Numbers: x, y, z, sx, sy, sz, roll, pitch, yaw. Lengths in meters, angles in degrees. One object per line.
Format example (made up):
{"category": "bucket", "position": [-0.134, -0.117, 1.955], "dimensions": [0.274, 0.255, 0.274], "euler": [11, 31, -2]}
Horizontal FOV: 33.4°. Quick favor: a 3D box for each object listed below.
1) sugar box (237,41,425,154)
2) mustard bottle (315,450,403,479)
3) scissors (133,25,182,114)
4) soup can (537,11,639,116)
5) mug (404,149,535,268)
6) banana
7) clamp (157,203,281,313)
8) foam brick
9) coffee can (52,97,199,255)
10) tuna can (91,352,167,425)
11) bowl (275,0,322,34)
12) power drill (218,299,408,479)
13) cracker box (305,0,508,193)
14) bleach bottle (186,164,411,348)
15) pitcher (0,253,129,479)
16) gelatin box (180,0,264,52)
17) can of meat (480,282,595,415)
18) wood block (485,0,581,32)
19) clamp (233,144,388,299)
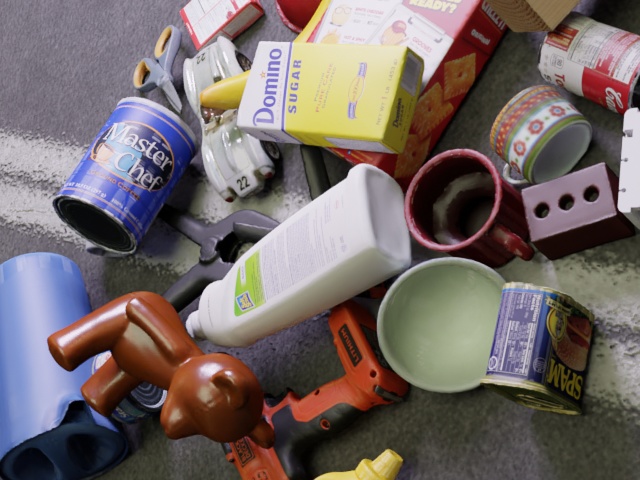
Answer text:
{"category": "sugar box", "position": [0.007, -0.136, 1.003], "dimensions": [0.176, 0.048, 0.093], "euler": [9, 80, 34]}
{"category": "mustard bottle", "position": [0.010, 0.263, 0.936], "dimensions": [0.192, 0.058, 0.096], "euler": [-54, 45, 6]}
{"category": "scissors", "position": [-0.169, -0.198, 1.216], "dimensions": [0.096, 0.016, 0.202], "euler": [-62, 29, 0]}
{"category": "soup can", "position": [0.247, -0.151, 0.919], "dimensions": [0.102, 0.068, 0.068], "euler": [34, 94, 39]}
{"category": "mug", "position": [0.141, -0.017, 0.934], "dimensions": [0.117, 0.081, 0.093], "euler": [37, 95, 39]}
{"category": "banana", "position": [-0.037, -0.194, 1.116], "dimensions": [0.198, 0.069, 0.037], "euler": [-45, 19, 1]}
{"category": "clamp", "position": [-0.114, 0.027, 1.122], "dimensions": [0.210, 0.036, 0.164], "euler": [-5, 62, 32]}
{"category": "foam brick", "position": [0.217, -0.024, 0.902], "dimensions": [0.078, 0.051, 0.053], "euler": [-20, 62, 28]}
{"category": "coffee can", "position": [-0.209, -0.070, 1.157], "dimensions": [0.103, 0.102, 0.140], "euler": [8, 58, 37]}
{"category": "tuna can", "position": [-0.195, 0.146, 1.108], "dimensions": [0.034, 0.086, 0.086], "euler": [-28, 59, 22]}
{"category": "bowl", "position": [0.002, -0.306, 1.158], "dimensions": [0.162, 0.055, 0.162], "euler": [-13, 66, 31]}
{"category": "power drill", "position": [-0.021, 0.140, 1.007], "dimensions": [0.188, 0.057, 0.184], "euler": [-42, 54, 17]}
{"category": "cracker box", "position": [0.069, -0.176, 1.053], "dimensions": [0.164, 0.072, 0.214], "euler": [34, 93, 38]}
{"category": "bleach bottle", "position": [-0.032, 0.030, 0.990], "dimensions": [0.251, 0.068, 0.102], "euler": [-29, 51, 34]}
{"category": "pitcher", "position": [-0.299, 0.143, 1.166], "dimensions": [0.149, 0.145, 0.243], "euler": [-27, 55, 10]}
{"category": "gelatin box", "position": [-0.114, -0.265, 1.240], "dimensions": [0.089, 0.030, 0.073], "euler": [-39, 54, 17]}
{"category": "can of meat", "position": [0.178, 0.088, 0.858], "dimensions": [0.058, 0.102, 0.084], "euler": [3, 73, 37]}
{"category": "wood block", "position": [0.227, -0.287, 0.931], "dimensions": [0.206, 0.090, 0.090], "euler": [-47, 17, -1]}
{"category": "clamp", "position": [-0.007, 0.001, 1.036], "dimensions": [0.120, 0.039, 0.171], "euler": [-43, 67, 19]}
